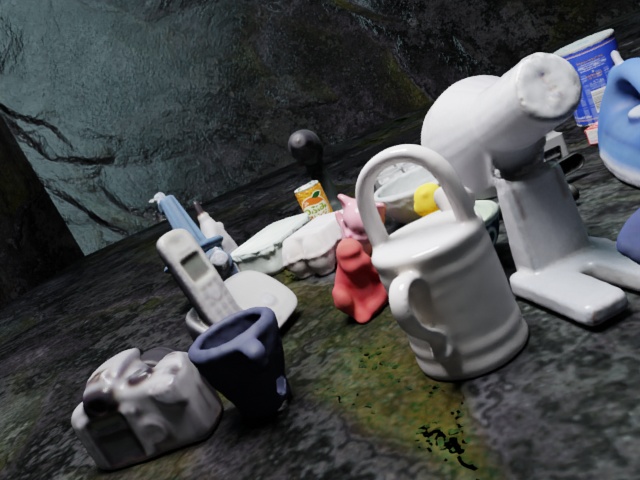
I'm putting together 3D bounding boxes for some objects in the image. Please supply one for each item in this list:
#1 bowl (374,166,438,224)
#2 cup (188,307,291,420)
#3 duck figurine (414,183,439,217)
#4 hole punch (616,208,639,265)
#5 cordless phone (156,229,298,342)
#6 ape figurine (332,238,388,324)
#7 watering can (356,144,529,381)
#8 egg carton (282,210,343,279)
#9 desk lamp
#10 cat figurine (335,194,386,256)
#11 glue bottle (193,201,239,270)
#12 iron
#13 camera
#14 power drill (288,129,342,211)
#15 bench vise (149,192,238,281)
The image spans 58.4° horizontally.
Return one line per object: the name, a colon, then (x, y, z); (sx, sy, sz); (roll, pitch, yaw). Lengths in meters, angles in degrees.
bowl: (0.173, -0.070, 0.917); (0.167, 0.075, 0.167); (-24, 13, 6)
cup: (-0.063, 0.126, 0.552); (0.092, 0.095, 0.117); (-31, 14, -22)
duck figurine: (0.158, -0.035, 0.786); (0.077, 0.086, 0.104); (-21, 14, 19)
hole punch: (0.275, 0.010, 0.384); (0.109, 0.091, 0.100); (-31, 15, -23)
cordless phone: (-0.121, 0.054, 0.739); (0.094, 0.185, 0.148); (-17, 16, 33)
ape figurine: (0.046, 0.042, 0.683); (0.077, 0.092, 0.076); (-24, 13, 6)
watering can: (0.096, 0.009, 0.493); (0.100, 0.194, 0.173); (-22, 14, 15)
egg carton: (0.009, 0.003, 0.949); (0.107, 0.069, 0.151); (-13, 18, 43)
desk lamp: (0.195, -0.058, 0.524); (0.118, 0.214, 0.203); (-27, 13, -7)
cat figurine: (0.057, -0.020, 0.842); (0.067, 0.118, 0.127); (-30, 14, -17)
glue bottle: (-0.206, 0.000, 1.132); (0.037, 0.173, 0.078); (-17, 16, 31)
iron: (0.393, -0.151, 0.674); (0.118, 0.141, 0.258); (-21, 14, 19)
camera: (-0.182, 0.160, 0.630); (0.143, 0.101, 0.137); (-22, 14, 15)
power drill: (-0.002, -0.140, 1.216); (0.075, 0.208, 0.229); (-24, 13, 5)
bench vise: (-0.211, 0.006, 1.017); (0.206, 0.220, 0.122); (-12, 19, 44)
